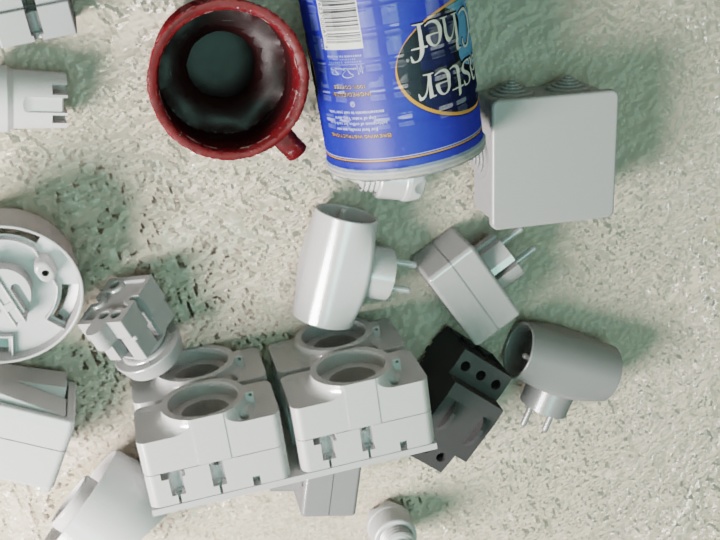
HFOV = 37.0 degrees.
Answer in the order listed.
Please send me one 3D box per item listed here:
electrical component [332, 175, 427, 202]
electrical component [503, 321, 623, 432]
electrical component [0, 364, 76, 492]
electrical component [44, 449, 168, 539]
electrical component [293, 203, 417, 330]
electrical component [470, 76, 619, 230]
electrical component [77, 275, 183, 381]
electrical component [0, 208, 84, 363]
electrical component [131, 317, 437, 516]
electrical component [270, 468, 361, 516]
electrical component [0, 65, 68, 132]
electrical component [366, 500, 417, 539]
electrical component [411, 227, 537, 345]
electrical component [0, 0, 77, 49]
[{"bbox_3d":[0.012,-0.065,0.721,0.061,0.035,0.035,3,109,-12],"label":"electrical component"},{"bbox_3d":[0.144,0.084,0.802,0.077,0.044,0.079,16,105,-18],"label":"electrical component"},{"bbox_3d":[-0.238,0.094,0.703,0.096,0.061,0.061,17,105,-19],"label":"electrical component"},{"bbox_3d":[-0.171,0.172,0.730,0.064,0.099,0.099,38,98,-10],"label":"electrical component"},{"bbox_3d":[0.000,0.000,0.737,0.079,0.043,0.077,8,107,-17],"label":"electrical component"},{"bbox_3d":[0.124,-0.080,0.735,0.100,0.048,0.099,-7,111,-11],"label":"electrical component"},{"bbox_3d":[-0.148,0.039,0.708,0.048,0.066,0.055,-5,129,29],"label":"electrical component"},{"bbox_3d":[-0.224,0.010,0.674,0.099,0.064,0.099,-5,111,-12],"label":"electrical component"},{"bbox_3d":[-0.055,0.090,0.722,0.186,0.105,0.060,-12,112,-10],"label":"electrical component"},{"bbox_3d":[-0.045,0.138,0.764,0.077,0.065,0.047,2,109,-14],"label":"electrical component"},{"bbox_3d":[-0.202,-0.103,0.652,0.046,0.040,0.040,-1,110,-19],"label":"electrical component"},{"bbox_3d":[0.027,0.202,0.807,0.035,0.061,0.035,-5,111,-12],"label":"electrical component"},{"bbox_3d":[0.089,0.000,0.756,0.077,0.047,0.065,-37,114,2],"label":"electrical component"},{"bbox_3d":[-0.195,-0.165,0.628,0.066,0.048,0.055,-14,120,-9],"label":"electrical component"}]
